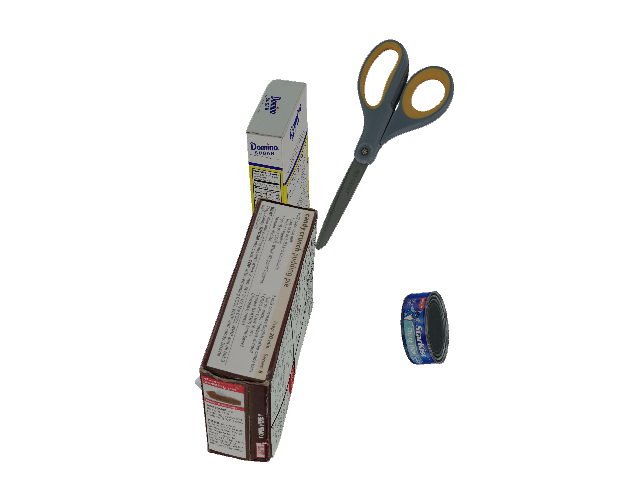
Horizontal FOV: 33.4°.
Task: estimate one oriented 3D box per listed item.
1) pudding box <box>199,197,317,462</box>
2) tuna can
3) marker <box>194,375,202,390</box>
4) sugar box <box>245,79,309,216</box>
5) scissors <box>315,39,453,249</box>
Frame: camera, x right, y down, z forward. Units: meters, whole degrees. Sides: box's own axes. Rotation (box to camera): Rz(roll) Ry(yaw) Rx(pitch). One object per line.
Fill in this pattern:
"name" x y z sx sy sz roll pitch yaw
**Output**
"pudding box" -0.031 0.048 0.569 0.039 0.113 0.090 9 -37 6
"tuna can" 0.123 0.104 1.260 0.034 0.086 0.086 -6 -2 23
"marker" -0.066 0.088 0.956 0.020 0.121 0.020 37 -19 15
"sugar box" -0.044 -0.074 1.133 0.048 0.176 0.093 8 46 12
"scissors" 0.060 -0.082 0.950 0.096 0.202 0.016 9 -11 13
